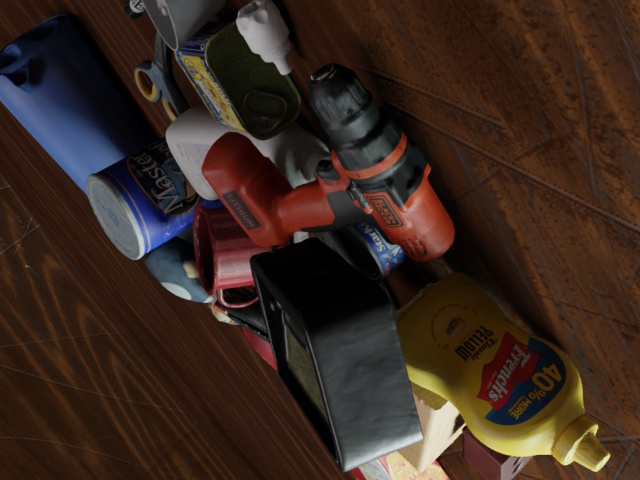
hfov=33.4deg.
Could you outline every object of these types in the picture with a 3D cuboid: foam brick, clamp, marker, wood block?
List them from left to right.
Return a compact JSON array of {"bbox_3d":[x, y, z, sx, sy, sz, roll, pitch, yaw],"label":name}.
[{"bbox_3d":[-0.169,-0.234,1.027,0.020,0.020,0.121,53,162,-12],"label":"marker"},{"bbox_3d":[-0.024,0.105,1.128,0.210,0.036,0.164,29,166,14],"label":"clamp"},{"bbox_3d":[0.101,0.138,1.027,0.091,0.090,0.206,42,161,19],"label":"wood block"},{"bbox_3d":[0.173,0.197,1.034,0.051,0.053,0.078,40,162,27],"label":"foam brick"}]

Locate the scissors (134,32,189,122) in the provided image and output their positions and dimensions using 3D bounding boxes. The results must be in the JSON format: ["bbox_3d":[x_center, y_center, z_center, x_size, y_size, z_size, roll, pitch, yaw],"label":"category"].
[{"bbox_3d":[-0.160,-0.169,1.146,0.096,0.016,0.202,51,163,-10],"label":"scissors"}]

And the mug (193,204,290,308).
[{"bbox_3d":[-0.079,0.016,1.086,0.093,0.081,0.117,-129,36,-59],"label":"mug"}]

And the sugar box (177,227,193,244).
[{"bbox_3d":[-0.167,-0.033,1.310,0.093,0.048,0.176,51,-174,-4],"label":"sugar box"}]

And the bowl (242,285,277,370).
[{"bbox_3d":[-0.044,0.121,1.310,0.162,0.055,0.162,42,-175,-5],"label":"bowl"}]

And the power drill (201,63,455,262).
[{"bbox_3d":[-0.004,-0.054,0.840,0.188,0.057,0.184,0,135,43],"label":"power drill"}]

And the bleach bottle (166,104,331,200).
[{"bbox_3d":[-0.056,-0.073,1.016,0.251,0.068,0.102,17,145,56],"label":"bleach bottle"}]

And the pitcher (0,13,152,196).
[{"bbox_3d":[-0.307,-0.162,1.369,0.145,0.149,0.242,1,134,47],"label":"pitcher"}]

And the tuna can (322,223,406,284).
[{"bbox_3d":[0.038,-0.002,0.978,0.086,0.033,0.086,44,162,18],"label":"tuna can"}]

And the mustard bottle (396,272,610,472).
[{"bbox_3d":[0.148,0.114,0.846,0.192,0.096,0.058,40,160,28],"label":"mustard bottle"}]

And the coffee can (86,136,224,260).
[{"bbox_3d":[-0.168,-0.056,1.163,0.103,0.140,0.103,42,150,30],"label":"coffee can"}]

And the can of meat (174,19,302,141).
[{"bbox_3d":[-0.073,-0.141,0.923,0.102,0.057,0.084,58,163,-25],"label":"can of meat"}]

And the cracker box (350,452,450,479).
[{"bbox_3d":[0.062,0.248,1.387,0.213,0.072,0.164,56,161,-17],"label":"cracker box"}]

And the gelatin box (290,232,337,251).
[{"bbox_3d":[-0.007,0.001,1.050,0.073,0.030,0.089,151,107,-72],"label":"gelatin box"}]
